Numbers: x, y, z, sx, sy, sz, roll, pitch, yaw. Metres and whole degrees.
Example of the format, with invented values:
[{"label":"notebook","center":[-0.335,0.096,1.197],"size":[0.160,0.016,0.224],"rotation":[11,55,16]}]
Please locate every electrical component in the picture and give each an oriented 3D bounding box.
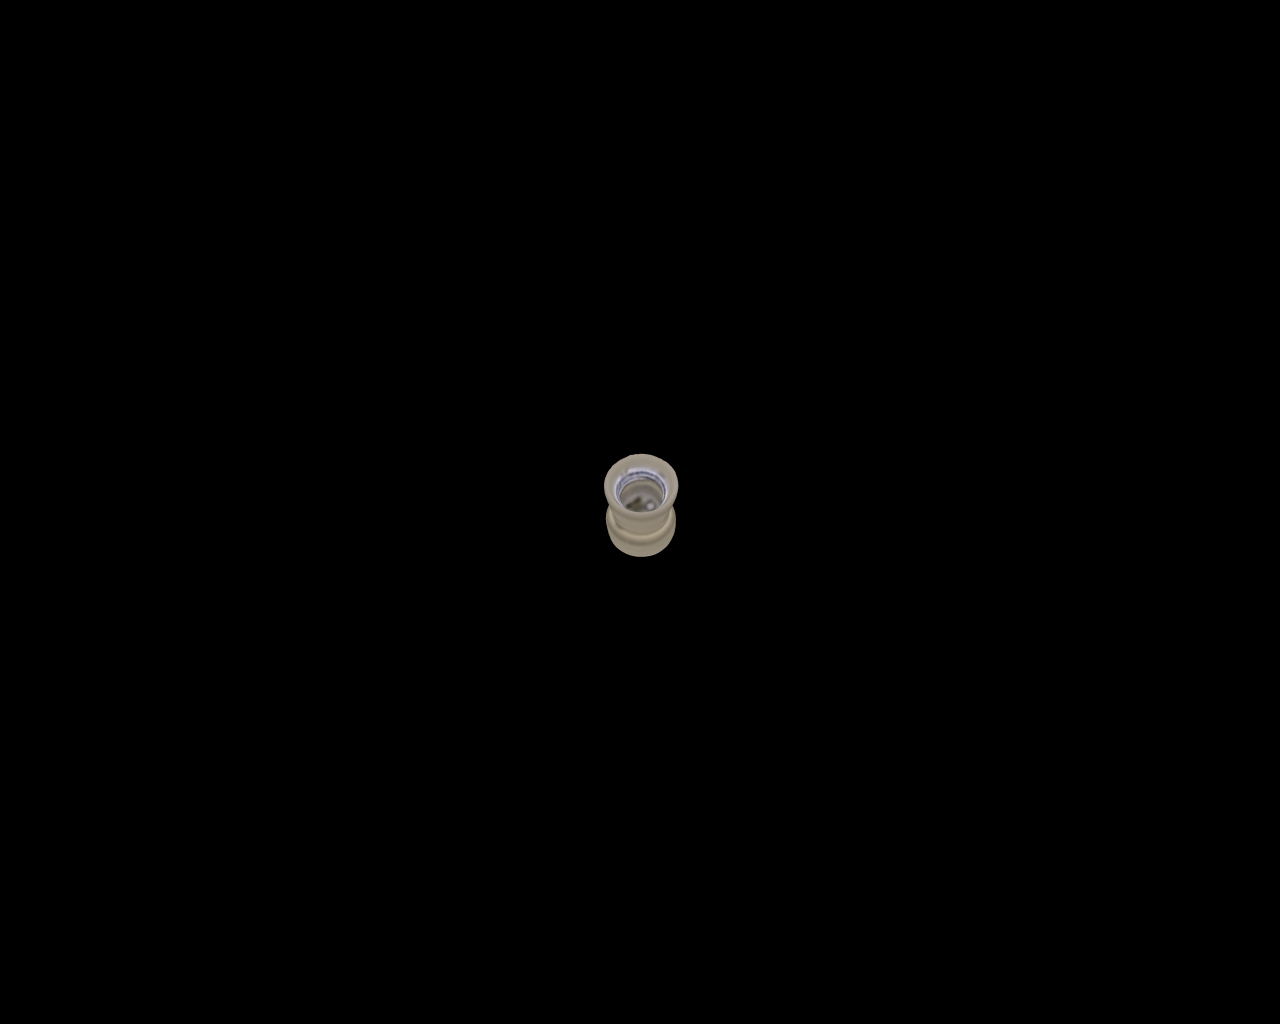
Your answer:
[{"label":"electrical component","center":[0.001,-0.003,0.650],"size":[0.045,0.045,0.055],"rotation":[0,-32,0]}]
